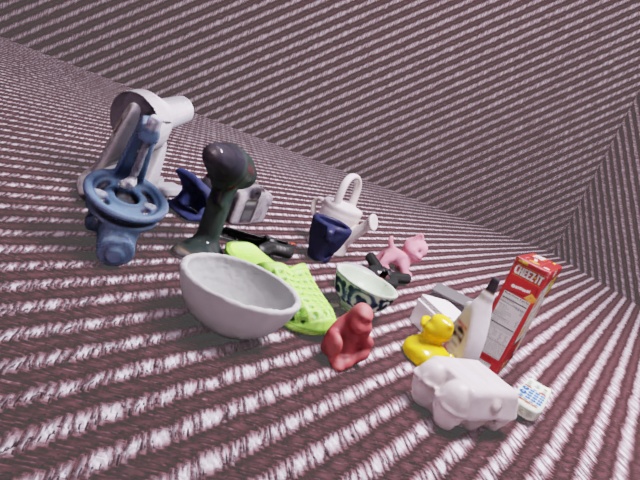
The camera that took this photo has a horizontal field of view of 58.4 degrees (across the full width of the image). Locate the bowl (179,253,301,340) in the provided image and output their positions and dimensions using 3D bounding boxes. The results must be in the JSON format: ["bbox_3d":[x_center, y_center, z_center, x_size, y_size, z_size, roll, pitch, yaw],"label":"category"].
[{"bbox_3d":[-0.114,0.084,0.762,0.167,0.075,0.167,22,13,-5],"label":"bowl"}]

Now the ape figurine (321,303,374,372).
[{"bbox_3d":[0.045,0.131,0.809,0.078,0.092,0.076,18,14,-20],"label":"ape figurine"}]

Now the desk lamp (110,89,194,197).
[{"bbox_3d":[-0.345,-0.203,1.187,0.117,0.213,0.204,26,14,12],"label":"desk lamp"}]

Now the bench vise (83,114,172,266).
[{"bbox_3d":[-0.293,-0.095,0.843,0.122,0.220,0.206,9,19,-45],"label":"bench vise"}]

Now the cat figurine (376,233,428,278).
[{"bbox_3d":[0.216,0.028,1.442,0.128,0.118,0.067,18,14,-22],"label":"cat figurine"}]

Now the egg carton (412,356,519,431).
[{"bbox_3d":[0.202,0.215,0.795,0.151,0.069,0.107,13,17,-36],"label":"egg carton"}]

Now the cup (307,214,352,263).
[{"bbox_3d":[0.011,0.004,1.239,0.091,0.095,0.118,23,13,-3],"label":"cup"}]

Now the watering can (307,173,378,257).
[{"bbox_3d":[0.057,-0.063,1.361,0.172,0.194,0.101,25,13,6],"label":"watering can"}]

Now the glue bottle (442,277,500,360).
[{"bbox_3d":[0.257,0.138,0.961,0.037,0.173,0.078,18,14,-21],"label":"glue bottle"}]

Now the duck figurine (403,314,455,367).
[{"bbox_3d":[0.189,0.165,0.933,0.078,0.086,0.104,15,15,-31],"label":"duck figurine"}]

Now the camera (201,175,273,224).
[{"bbox_3d":[-0.196,-0.108,1.312,0.136,0.101,0.143,28,14,20],"label":"camera"}]

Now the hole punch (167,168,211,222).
[{"bbox_3d":[-0.249,-0.091,1.181,0.108,0.091,0.101,33,17,36],"label":"hole punch"}]

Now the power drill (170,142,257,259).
[{"bbox_3d":[-0.172,-0.065,0.955,0.075,0.208,0.230,24,13,3],"label":"power drill"}]

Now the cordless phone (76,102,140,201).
[{"bbox_3d":[-0.366,-0.155,1.028,0.094,0.185,0.147,15,16,-31],"label":"cordless phone"}]
